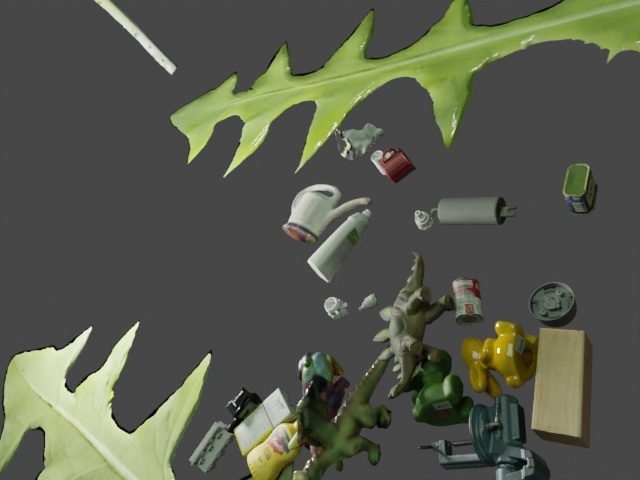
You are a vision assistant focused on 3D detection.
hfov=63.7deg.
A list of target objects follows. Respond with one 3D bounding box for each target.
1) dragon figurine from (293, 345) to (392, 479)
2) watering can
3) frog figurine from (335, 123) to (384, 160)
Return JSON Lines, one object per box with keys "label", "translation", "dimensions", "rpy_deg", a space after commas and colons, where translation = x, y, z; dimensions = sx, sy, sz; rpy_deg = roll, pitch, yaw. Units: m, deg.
{"label": "dragon figurine", "translation": [0.046, 0.407, 1.204], "dimensions": [0.122, 0.239, 0.418], "rpy_deg": [-5, 57, 43]}
{"label": "watering can", "translation": [0.005, -0.087, 1.719], "dimensions": [0.349, 0.102, 0.227], "rpy_deg": [16, 70, 50]}
{"label": "frog figurine", "translation": [0.147, -0.357, 1.852], "dimensions": [0.160, 0.120, 0.139], "rpy_deg": [-15, 28, -19]}
